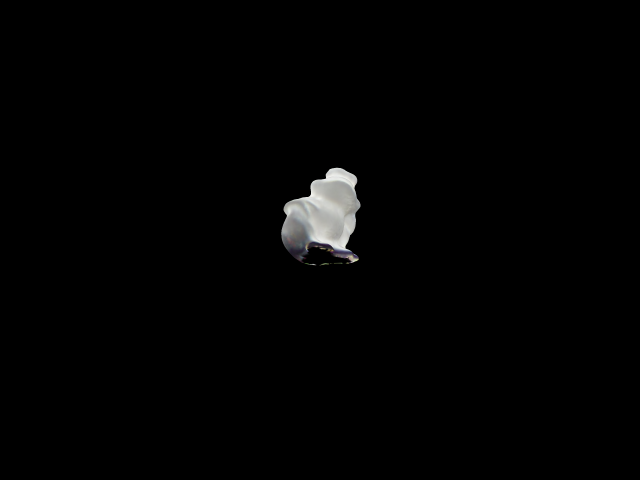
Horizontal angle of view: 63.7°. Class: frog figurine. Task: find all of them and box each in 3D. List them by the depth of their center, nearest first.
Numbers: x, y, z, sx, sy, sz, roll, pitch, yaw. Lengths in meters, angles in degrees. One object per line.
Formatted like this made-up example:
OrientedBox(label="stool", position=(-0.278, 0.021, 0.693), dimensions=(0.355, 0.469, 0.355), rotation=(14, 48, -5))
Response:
OrientedBox(label="frog figurine", position=(0.003, -0.043, 0.850), dimensions=(0.137, 0.162, 0.121), rotation=(12, -24, -29))
